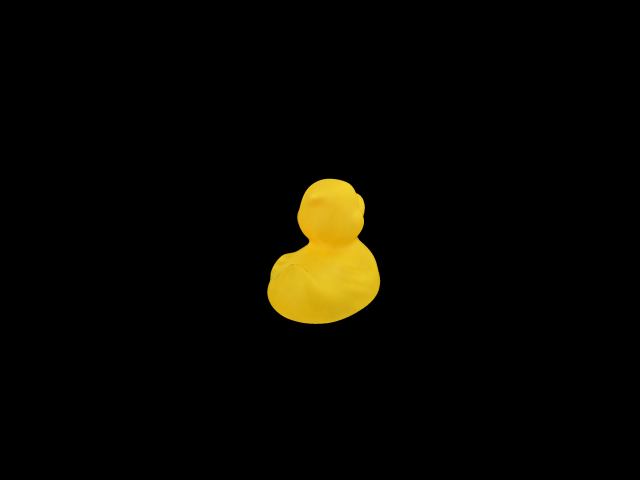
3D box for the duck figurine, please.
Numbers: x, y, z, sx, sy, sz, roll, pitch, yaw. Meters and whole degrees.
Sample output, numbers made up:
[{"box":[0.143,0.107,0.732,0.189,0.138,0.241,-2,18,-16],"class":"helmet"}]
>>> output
[{"box":[0.004,0.001,0.400,0.077,0.086,0.105,12,27,25],"class":"duck figurine"}]
